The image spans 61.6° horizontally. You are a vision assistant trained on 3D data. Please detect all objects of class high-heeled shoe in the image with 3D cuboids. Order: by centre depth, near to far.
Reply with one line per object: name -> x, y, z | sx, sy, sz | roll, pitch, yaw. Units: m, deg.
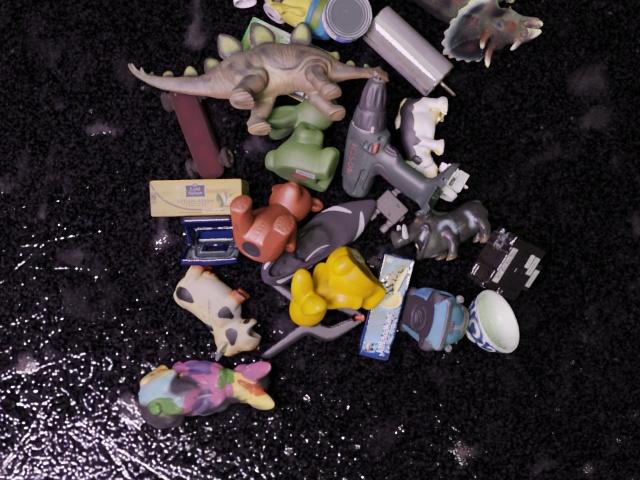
high-heeled shoe -> -0.002, -0.003, 0.990 | 0.249, 0.145, 0.086 | -39, 86, 6

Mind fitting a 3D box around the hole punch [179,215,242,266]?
hole punch -> -0.200, 0.002, 1.010 | 0.142, 0.116, 0.092 | -5, 88, 1

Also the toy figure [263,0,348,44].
toy figure -> -0.021, -0.432, 1.008 | 0.180, 0.082, 0.089 | 22, 82, 4

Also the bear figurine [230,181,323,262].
bear figurine -> -0.069, -0.054, 0.962 | 0.120, 0.131, 0.196 | 29, 52, 10

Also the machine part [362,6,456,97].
machine part -> 0.165, -0.352, 1.009 | 0.243, 0.079, 0.079 | 42, 93, 0

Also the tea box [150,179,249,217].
tea box -> -0.224, -0.079, 1.017 | 0.170, 0.098, 0.068 | -2, 93, 0

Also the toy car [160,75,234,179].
toy car -> -0.235, -0.213, 1.034 | 0.089, 0.053, 0.202 | -19, 96, 12

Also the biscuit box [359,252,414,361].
biscuit box -> 0.126, 0.127, 1.037 | 0.059, 0.063, 0.202 | 14, 92, 2

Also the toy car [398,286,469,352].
toy car -> 0.220, 0.147, 0.999 | 0.103, 0.162, 0.109 | 13, 91, -18

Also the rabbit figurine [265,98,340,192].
rabbit figurine -> -0.027, -0.195, 1.016 | 0.159, 0.121, 0.170 | 15, 77, 8

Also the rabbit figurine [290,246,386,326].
rabbit figurine -> 0.013, 0.101, 0.970 | 0.173, 0.162, 0.122 | -38, 74, 17

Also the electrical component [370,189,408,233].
electrical component -> 0.140, -0.062, 1.049 | 0.063, 0.021, 0.094 | 44, 92, -1

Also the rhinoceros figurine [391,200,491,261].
rhinoceros figurine -> 0.231, -0.017, 1.024 | 0.190, 0.073, 0.112 | -19, 93, 1

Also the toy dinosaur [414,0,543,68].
toy dinosaur -> 0.229, -0.477, 0.981 | 0.192, 0.131, 0.405 | -44, 82, -6

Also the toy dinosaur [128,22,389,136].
toy dinosaur -> -0.110, -0.290, 0.959 | 0.472, 0.105, 0.198 | -5, 58, -4

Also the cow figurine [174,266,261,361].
cow figurine -> -0.195, 0.142, 1.033 | 0.195, 0.085, 0.127 | 38, 95, 3

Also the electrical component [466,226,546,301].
electrical component -> 0.354, 0.047, 1.004 | 0.134, 0.058, 0.115 | 23, 104, -38

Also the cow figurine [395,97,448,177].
cow figurine -> 0.188, -0.185, 1.020 | 0.098, 0.068, 0.167 | 6, 89, 7

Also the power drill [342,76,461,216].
power drill -> 0.138, -0.148, 0.952 | 0.207, 0.086, 0.231 | 28, 132, 8

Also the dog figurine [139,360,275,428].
dog figurine -> -0.196, 0.278, 0.998 | 0.219, 0.191, 0.108 | -7, 86, 17
